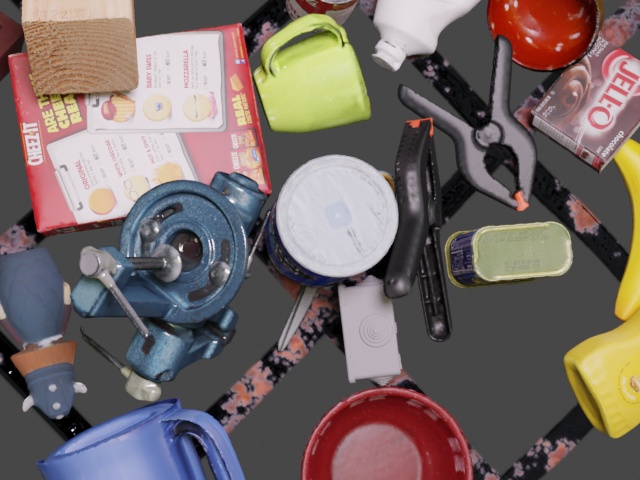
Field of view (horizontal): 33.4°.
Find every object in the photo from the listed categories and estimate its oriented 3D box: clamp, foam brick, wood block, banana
[{"bbox_3d":[0.169,-0.113,1.048,0.120,0.039,0.171,-35,94,11],"label":"clamp"},{"bbox_3d":[-0.311,-0.167,0.965,0.053,0.051,0.078,32,51,-5],"label":"foam brick"},{"bbox_3d":[-0.211,-0.237,0.939,0.090,0.091,0.206,-4,57,-8],"label":"wood block"},{"bbox_3d":[0.317,-0.019,1.070,0.070,0.037,0.198,-10,82,20],"label":"banana"},{"bbox_3d":[0.090,-0.019,0.990,0.036,0.164,0.210,-5,76,19],"label":"clamp"}]

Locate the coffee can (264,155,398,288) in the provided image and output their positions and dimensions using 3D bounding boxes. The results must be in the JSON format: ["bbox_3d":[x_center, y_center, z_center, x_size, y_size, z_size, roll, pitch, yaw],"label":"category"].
[{"bbox_3d":[0.006,-0.013,0.951,0.102,0.140,0.103,1,84,-7],"label":"coffee can"}]

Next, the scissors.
[{"bbox_3d":[-0.007,0.001,1.028,0.096,0.016,0.201,42,81,-1],"label":"scissors"}]

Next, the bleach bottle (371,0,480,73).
[{"bbox_3d":[0.137,-0.270,1.052,0.102,0.068,0.251,34,83,-3],"label":"bleach bottle"}]

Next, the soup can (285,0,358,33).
[{"bbox_3d":[0.006,-0.241,1.008,0.068,0.102,0.068,1,85,-9],"label":"soup can"}]

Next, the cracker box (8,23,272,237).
[{"bbox_3d":[-0.164,-0.100,0.987,0.213,0.072,0.164,-10,85,-8],"label":"cracker box"}]

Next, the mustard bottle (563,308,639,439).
[{"bbox_3d":[0.337,0.106,1.046,0.191,0.058,0.096,-31,105,-11],"label":"mustard bottle"}]

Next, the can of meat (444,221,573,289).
[{"bbox_3d":[0.180,0.013,1.020,0.102,0.084,0.057,-5,86,-9],"label":"can of meat"}]

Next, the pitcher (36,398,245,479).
[{"bbox_3d":[-0.131,0.266,0.925,0.144,0.149,0.243,-24,92,-22],"label":"pitcher"}]

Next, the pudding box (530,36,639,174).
[{"bbox_3d":[0.277,-0.136,1.059,0.090,0.039,0.113,37,81,16],"label":"pudding box"}]

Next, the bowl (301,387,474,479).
[{"bbox_3d":[0.058,0.217,0.997,0.162,0.055,0.162,1,85,-8],"label":"bowl"}]
